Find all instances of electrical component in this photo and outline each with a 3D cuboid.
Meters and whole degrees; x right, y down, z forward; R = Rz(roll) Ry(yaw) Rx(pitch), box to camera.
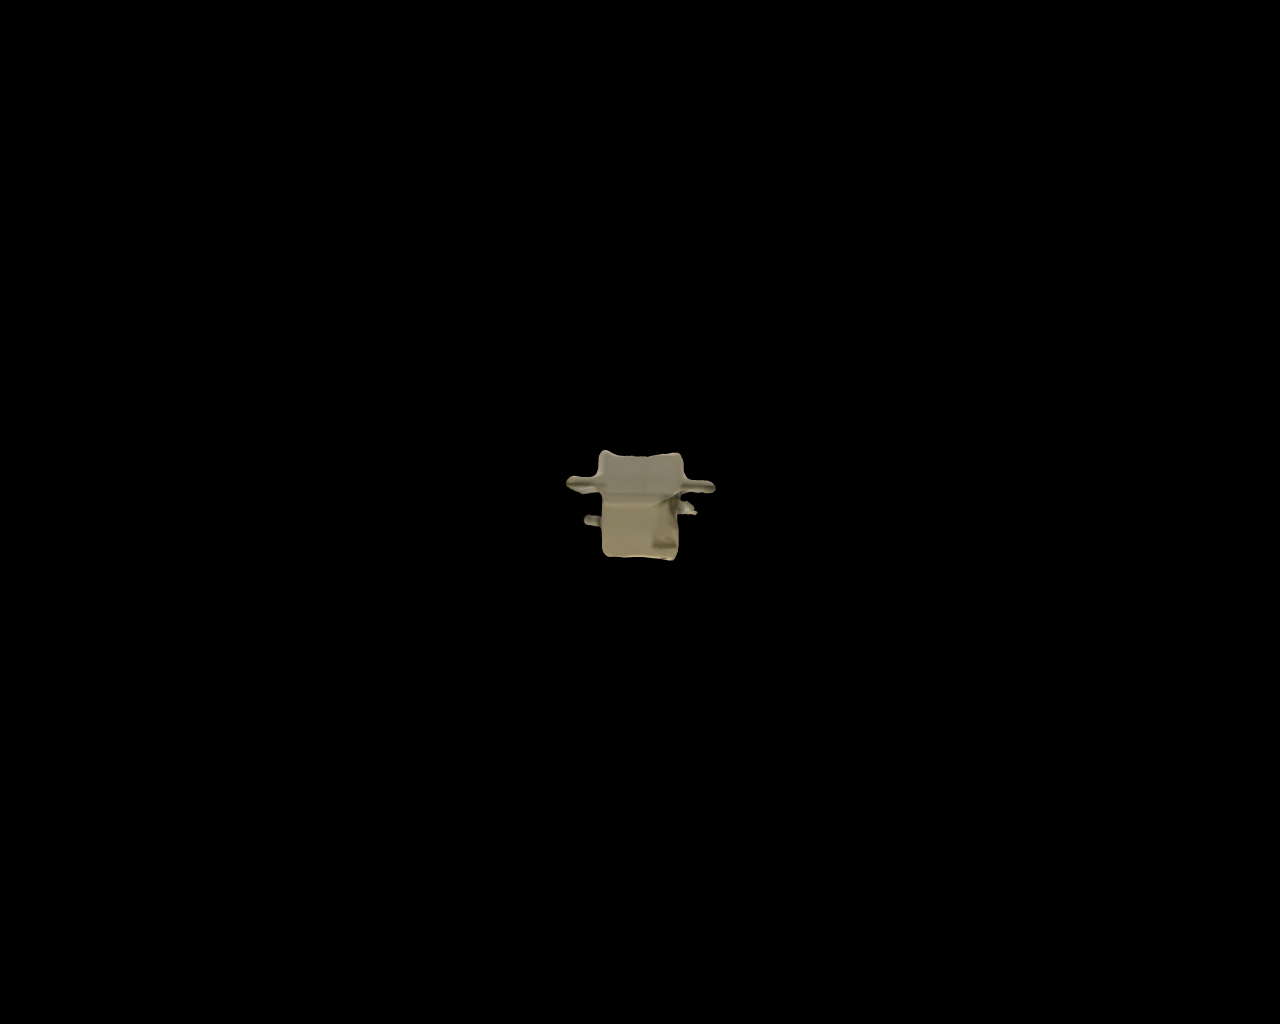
[{"bbox_3d":[0.001,-0.003,0.650,0.079,0.063,0.121,0,0,0],"label":"electrical component"}]
